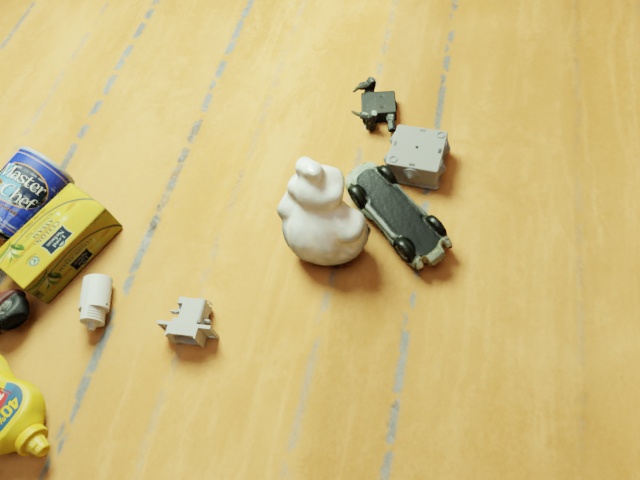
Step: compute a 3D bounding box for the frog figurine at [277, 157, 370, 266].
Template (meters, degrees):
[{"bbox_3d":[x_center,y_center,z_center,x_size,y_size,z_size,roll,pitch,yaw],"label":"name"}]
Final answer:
[{"bbox_3d":[0.002,-0.037,0.740,0.138,0.156,0.124,29,71,22],"label":"frog figurine"}]
